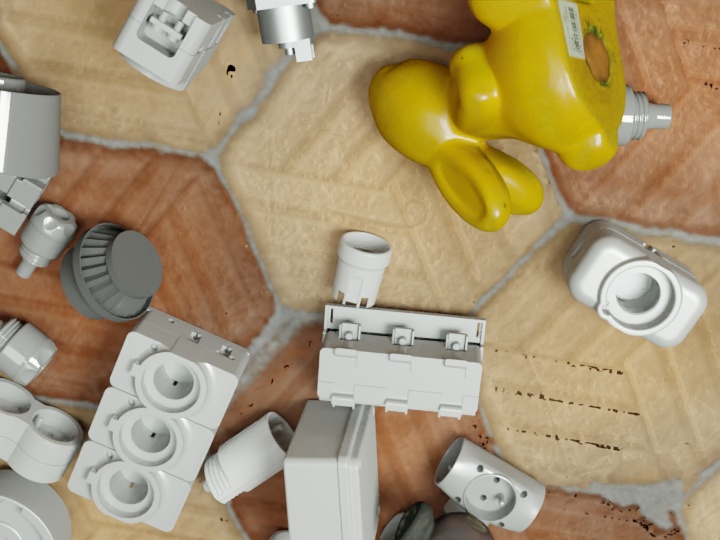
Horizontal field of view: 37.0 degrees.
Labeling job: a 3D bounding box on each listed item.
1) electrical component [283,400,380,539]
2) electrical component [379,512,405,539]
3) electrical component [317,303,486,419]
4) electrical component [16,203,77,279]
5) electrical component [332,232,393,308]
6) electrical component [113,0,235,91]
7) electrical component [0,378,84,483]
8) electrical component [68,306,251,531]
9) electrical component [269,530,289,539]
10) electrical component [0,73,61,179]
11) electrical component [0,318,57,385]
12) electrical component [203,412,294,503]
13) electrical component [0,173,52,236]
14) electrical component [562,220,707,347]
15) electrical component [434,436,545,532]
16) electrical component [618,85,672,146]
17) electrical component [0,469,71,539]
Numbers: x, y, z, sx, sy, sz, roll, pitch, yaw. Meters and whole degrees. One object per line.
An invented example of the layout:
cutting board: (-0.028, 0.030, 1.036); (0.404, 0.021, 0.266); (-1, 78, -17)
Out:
electrical component: (-0.020, 0.168, 0.824); (0.056, 0.108, 0.108); (-1, 108, 8)
electrical component: (0.043, 0.225, 0.874); (0.046, 0.040, 0.040); (34, 107, -12)
electrical component: (0.031, 0.073, 0.812); (0.121, 0.063, 0.078); (5, 108, 3)
electrical component: (-0.243, -0.019, 0.821); (0.035, 0.035, 0.061); (35, 110, -7)
electrical component: (0.000, 0.000, 0.805); (0.040, 0.040, 0.046); (14, 115, 0)
electrical component: (-0.127, -0.161, 0.736); (0.050, 0.089, 0.055); (32, 108, -6)
electrical component: (-0.299, 0.130, 0.864); (0.138, 0.052, 0.073); (32, 108, -5)
electrical component: (-0.159, 0.119, 0.844); (0.089, 0.061, 0.150); (24, 108, -3)
electrical component: (-0.061, 0.250, 0.888); (0.045, 0.045, 0.055); (18, 109, -1)
electrical component: (-0.260, -0.107, 0.761); (0.099, 0.099, 0.064); (12, 102, 1)
electrical component: (-0.273, 0.058, 0.844); (0.062, 0.043, 0.043); (40, 107, -7)
electrical component: (-0.092, 0.153, 0.859); (0.081, 0.043, 0.043); (-35, 102, 14)
electrical component: (-0.268, -0.063, 0.803); (0.055, 0.048, 0.066); (32, 108, -14)
electrical component: (0.199, 0.011, 0.780); (0.095, 0.059, 0.053); (29, 108, -5)
electrical component: (0.093, 0.183, 0.853); (0.077, 0.044, 0.079); (31, 108, -5)
electrical component: (0.185, -0.108, 0.752); (0.062, 0.048, 0.048); (1, 108, -2)
electrical component: (-0.292, 0.217, 0.887); (0.108, 0.060, 0.108); (1, 109, 4)
